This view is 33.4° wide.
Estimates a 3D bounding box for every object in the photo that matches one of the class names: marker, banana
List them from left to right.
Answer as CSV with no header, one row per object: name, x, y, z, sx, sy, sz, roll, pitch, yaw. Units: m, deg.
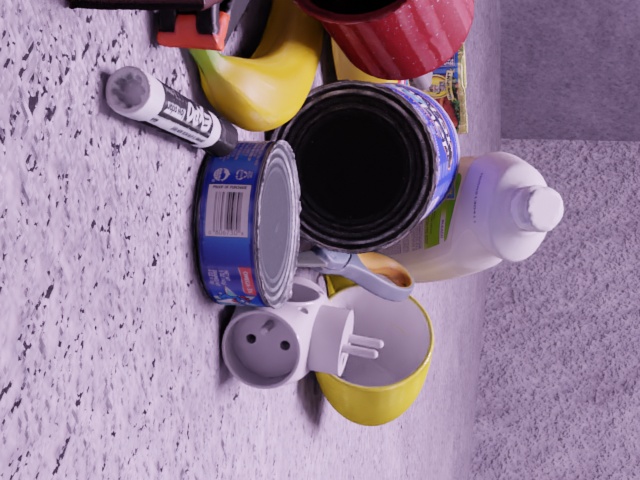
marker,-0.059,-0.052,0.457,0.121,0.020,0.020,17,76,-77
banana,-0.023,-0.102,0.572,0.197,0.037,0.070,-63,153,-63

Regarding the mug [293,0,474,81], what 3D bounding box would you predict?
mug,0.043,-0.149,0.580,0.117,0.093,0.081,-54,152,-3

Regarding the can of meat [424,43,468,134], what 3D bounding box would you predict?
can of meat,0.092,-0.139,0.980,0.102,0.084,0.057,74,17,-56

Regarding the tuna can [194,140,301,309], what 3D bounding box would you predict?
tuna can,-0.035,-0.008,0.543,0.086,0.034,0.086,2,90,-78

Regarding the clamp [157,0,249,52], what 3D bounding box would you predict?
clamp,-0.040,-0.161,0.480,0.120,0.039,0.171,28,71,-71

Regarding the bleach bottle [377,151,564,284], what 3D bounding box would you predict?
bleach bottle,0.100,-0.011,0.802,0.251,0.068,0.102,179,-85,-69

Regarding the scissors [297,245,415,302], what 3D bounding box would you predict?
scissors,-0.005,0.001,0.698,0.016,0.096,0.201,-50,145,15

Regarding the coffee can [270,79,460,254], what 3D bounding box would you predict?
coffee can,0.033,-0.051,0.686,0.140,0.103,0.103,-30,122,-75

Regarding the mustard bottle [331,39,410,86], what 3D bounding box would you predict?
mustard bottle,0.039,-0.134,0.806,0.191,0.058,0.096,79,14,-49

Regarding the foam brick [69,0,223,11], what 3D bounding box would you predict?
foam brick,-0.055,-0.115,0.387,0.078,0.051,0.053,-61,151,-65
